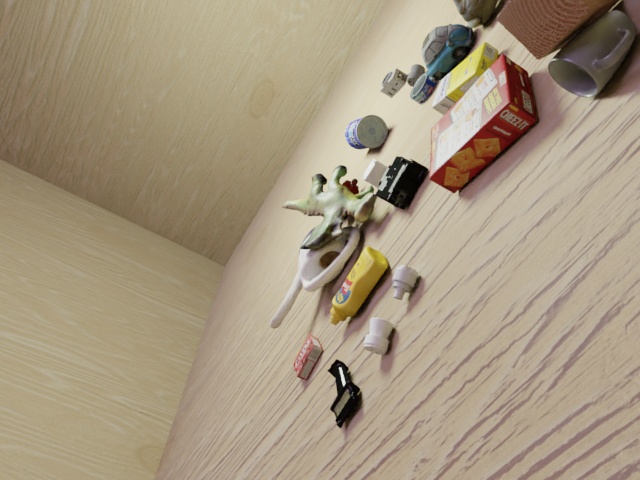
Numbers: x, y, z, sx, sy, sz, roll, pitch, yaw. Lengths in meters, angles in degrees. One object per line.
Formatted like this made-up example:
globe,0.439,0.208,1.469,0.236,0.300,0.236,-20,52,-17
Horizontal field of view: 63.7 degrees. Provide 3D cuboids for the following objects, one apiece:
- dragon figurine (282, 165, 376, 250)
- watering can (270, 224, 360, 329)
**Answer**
dragon figurine,0.004,-0.071,1.416,0.406,0.248,0.120,-19,-57,40
watering can,-0.022,0.077,1.425,0.103,0.345,0.228,41,14,-19
